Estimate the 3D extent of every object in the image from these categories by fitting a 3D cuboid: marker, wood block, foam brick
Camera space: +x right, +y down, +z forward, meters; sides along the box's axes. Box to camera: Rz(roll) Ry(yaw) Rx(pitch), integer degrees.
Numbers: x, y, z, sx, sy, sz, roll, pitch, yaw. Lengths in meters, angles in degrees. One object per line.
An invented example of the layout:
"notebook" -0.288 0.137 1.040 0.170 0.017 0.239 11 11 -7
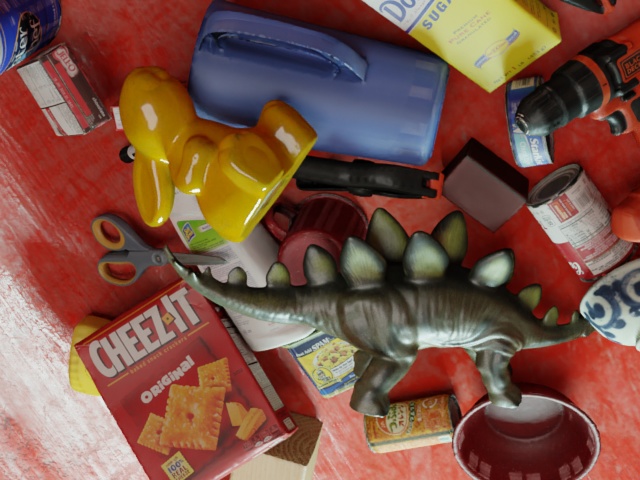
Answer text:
"marker" -0.187 -0.098 1.133 0.020 0.020 0.121 55 154 -15
"wood block" -0.062 0.316 1.306 0.091 0.090 0.206 14 119 7
"foam brick" 0.166 -0.056 1.082 0.078 0.053 0.051 36 119 -4

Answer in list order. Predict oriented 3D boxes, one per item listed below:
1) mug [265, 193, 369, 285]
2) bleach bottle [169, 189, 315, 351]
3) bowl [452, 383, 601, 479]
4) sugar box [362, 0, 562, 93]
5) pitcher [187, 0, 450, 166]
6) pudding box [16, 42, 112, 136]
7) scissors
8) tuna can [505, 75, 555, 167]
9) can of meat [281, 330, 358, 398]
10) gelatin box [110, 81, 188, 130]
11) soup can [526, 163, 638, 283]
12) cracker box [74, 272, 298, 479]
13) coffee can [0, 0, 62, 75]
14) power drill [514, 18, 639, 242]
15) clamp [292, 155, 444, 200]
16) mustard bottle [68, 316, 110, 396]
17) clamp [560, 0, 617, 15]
"mug" -0.007 0.001 1.137 0.117 0.081 0.093 37 119 -6
"bleach bottle" -0.098 0.001 1.168 0.103 0.068 0.251 -21 108 37
"bowl" 0.228 0.211 1.190 0.162 0.055 0.162 4 126 6
"sugar box" 0.127 -0.213 0.972 0.176 0.048 0.093 27 135 -31
"pitcher" -0.002 -0.150 1.029 0.243 0.149 0.145 12 117 5
"pudding box" -0.269 -0.155 1.114 0.114 0.039 0.090 6 128 61
"scissors" -0.190 0.003 1.188 0.202 0.016 0.096 -16 102 41
"tuna can" 0.202 -0.113 1.025 0.034 0.086 0.086 -7 114 19
"can of meat" 0.021 0.121 1.206 0.102 0.057 0.084 -27 109 25
"gelatin box" -0.162 -0.141 1.110 0.089 0.073 0.030 -2 115 15
"soup can" 0.261 -0.017 1.068 0.069 0.068 0.102 -33 104 26
"cracker box" -0.151 0.166 1.199 0.164 0.072 0.214 -32 83 6
"coffee can" -0.337 -0.219 1.076 0.103 0.140 0.103 6 117 11
"power drill" 0.280 -0.094 0.988 0.184 0.057 0.187 -33 114 -12
"clamp" 0.034 -0.064 1.067 0.172 0.120 0.039 3 90 22
"mustard bottle" -0.202 0.157 1.279 0.191 0.058 0.096 13 112 7
"clamp" 0.196 -0.283 0.945 0.164 0.036 0.210 -30 114 -1
